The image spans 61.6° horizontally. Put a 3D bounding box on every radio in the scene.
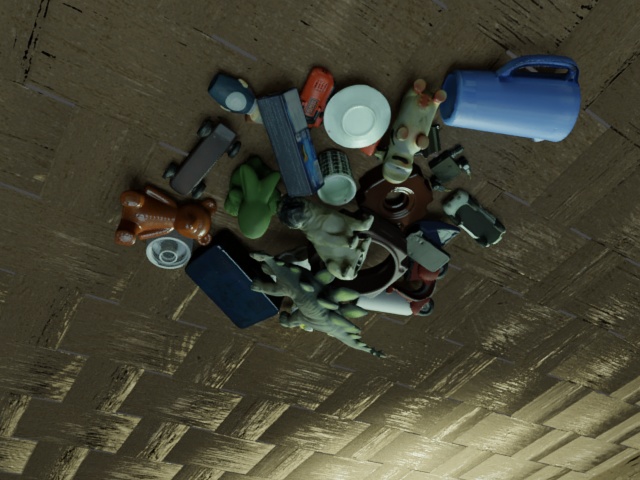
[{"bbox_3d":[-0.204,0.100,1.286,0.131,0.073,0.229,-30,111,25],"label":"radio"}]

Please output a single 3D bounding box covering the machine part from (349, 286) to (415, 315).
[{"bbox_3d":[0.168,0.152,1.434,0.243,0.079,0.079,11,129,-17],"label":"machine part"}]

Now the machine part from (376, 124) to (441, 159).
[{"bbox_3d":[0.191,-0.199,1.148,0.139,0.039,0.084,-14,138,2],"label":"machine part"}]

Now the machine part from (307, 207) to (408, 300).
[{"bbox_3d":[0.087,0.036,1.239,0.201,0.087,0.201,31,127,-23],"label":"machine part"}]

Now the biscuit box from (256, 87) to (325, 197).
[{"bbox_3d":[-0.053,-0.184,1.031,0.063,0.059,0.202,-2,116,34],"label":"biscuit box"}]

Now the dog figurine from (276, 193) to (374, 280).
[{"bbox_3d":[0.000,-0.007,1.117,0.191,0.121,0.172,21,123,19],"label":"dog figurine"}]

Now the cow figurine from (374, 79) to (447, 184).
[{"bbox_3d":[0.171,-0.206,1.064,0.085,0.127,0.194,19,91,-7],"label":"cow figurine"}]

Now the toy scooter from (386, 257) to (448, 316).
[{"bbox_3d":[0.244,0.103,1.379,0.135,0.075,0.183,13,102,-11],"label":"toy scooter"}]

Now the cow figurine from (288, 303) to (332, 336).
[{"bbox_3d":[-0.021,0.196,1.442,0.167,0.068,0.098,17,87,-23],"label":"cow figurine"}]

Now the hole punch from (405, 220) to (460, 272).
[{"bbox_3d":[0.264,0.000,1.297,0.116,0.092,0.142,33,158,0],"label":"hole punch"}]

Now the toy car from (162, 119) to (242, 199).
[{"bbox_3d":[-0.241,-0.166,1.098,0.089,0.053,0.202,35,123,-20],"label":"toy car"}]

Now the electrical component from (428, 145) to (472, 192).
[{"bbox_3d":[0.289,-0.154,1.198,0.102,0.045,0.078,-30,131,17],"label":"electrical component"}]

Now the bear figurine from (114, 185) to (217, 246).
[{"bbox_3d":[-0.323,-0.042,1.148,0.196,0.132,0.120,13,102,-12],"label":"bear figurine"}]

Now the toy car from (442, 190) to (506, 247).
[{"bbox_3d":[0.377,-0.048,1.302,0.201,0.056,0.073,32,113,-33],"label":"toy car"}]

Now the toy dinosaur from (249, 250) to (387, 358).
[{"bbox_3d":[-0.002,0.155,1.235,0.199,0.105,0.470,-2,145,38],"label":"toy dinosaur"}]

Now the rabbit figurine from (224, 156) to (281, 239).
[{"bbox_3d":[-0.127,-0.083,1.111,0.121,0.170,0.159,8,131,-16],"label":"rabbit figurine"}]

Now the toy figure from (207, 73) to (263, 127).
[{"bbox_3d":[-0.140,-0.259,1.029,0.154,0.058,0.064,27,147,-31],"label":"toy figure"}]

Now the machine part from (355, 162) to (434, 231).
[{"bbox_3d":[0.169,-0.097,1.224,0.179,0.056,0.179,-5,131,-5],"label":"machine part"}]
